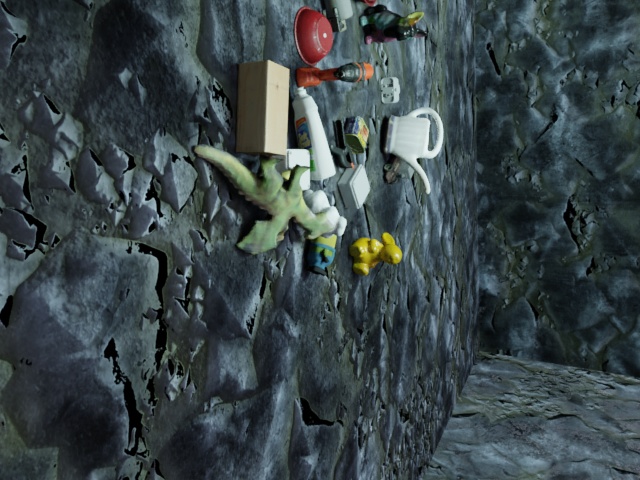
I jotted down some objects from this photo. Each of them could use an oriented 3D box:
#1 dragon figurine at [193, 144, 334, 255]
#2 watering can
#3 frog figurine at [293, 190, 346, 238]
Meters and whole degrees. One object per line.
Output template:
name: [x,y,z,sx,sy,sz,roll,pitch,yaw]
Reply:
dragon figurine: [-0.130,-0.078,1.217,0.410,0.123,0.241,6,99,-36]
watering can: [0.344,-0.350,1.950,0.103,0.224,0.352,61,39,-71]
frog figurine: [0.004,-0.071,1.414,0.124,0.159,0.135,-38,126,-56]
